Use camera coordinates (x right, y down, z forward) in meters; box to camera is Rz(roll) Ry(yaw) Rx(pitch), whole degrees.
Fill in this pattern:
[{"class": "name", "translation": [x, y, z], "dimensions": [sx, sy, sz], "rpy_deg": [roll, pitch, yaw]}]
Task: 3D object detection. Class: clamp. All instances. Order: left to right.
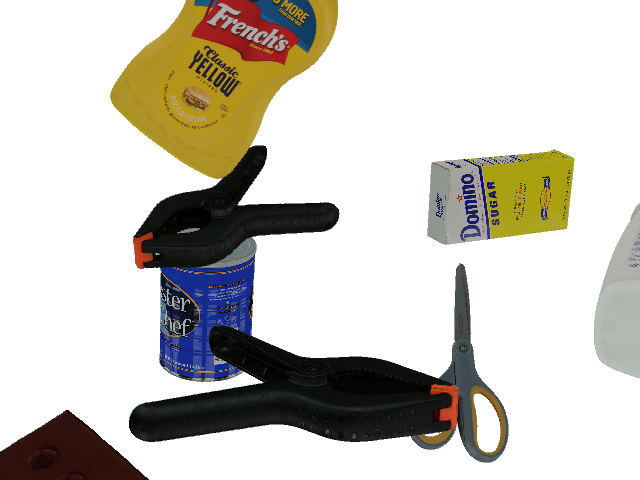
[{"class": "clamp", "translation": [-0.084, -0.027, 0.897], "dimensions": [0.171, 0.039, 0.120], "rpy_deg": [-17, 38, -23]}, {"class": "clamp", "translation": [-0.010, 0.101, 0.743], "dimensions": [0.210, 0.036, 0.164], "rpy_deg": [2, 18, 7]}]

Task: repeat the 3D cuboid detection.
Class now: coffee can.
[{"class": "coffee can", "translation": [-0.123, 0.067, 1.155], "dimensions": [0.103, 0.140, 0.103], "rpy_deg": [3, 22, -1]}]

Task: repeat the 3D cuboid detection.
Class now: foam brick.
[{"class": "foam brick", "translation": [-0.109, 0.126, 0.482], "dimensions": [0.078, 0.051, 0.052], "rpy_deg": [29, 47, 36]}]

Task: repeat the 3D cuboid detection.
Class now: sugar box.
[{"class": "sugar box", "translation": [0.213, -0.052, 1.258], "dimensions": [0.176, 0.093, 0.048], "rpy_deg": [-9, 21, -26]}]

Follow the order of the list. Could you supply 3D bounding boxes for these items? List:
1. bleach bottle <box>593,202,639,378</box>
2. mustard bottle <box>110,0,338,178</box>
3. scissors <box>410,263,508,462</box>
[{"class": "bleach bottle", "translation": [0.252, 0.016, 0.720], "dimensions": [0.103, 0.068, 0.250], "rpy_deg": [9, 22, 21]}, {"class": "mustard bottle", "translation": [-0.045, -0.139, 0.687], "dimensions": [0.096, 0.192, 0.058], "rpy_deg": [37, 18, -9]}, {"class": "scissors", "translation": [0.112, 0.110, 0.969], "dimensions": [0.096, 0.202, 0.016], "rpy_deg": [-8, -35, -9]}]
